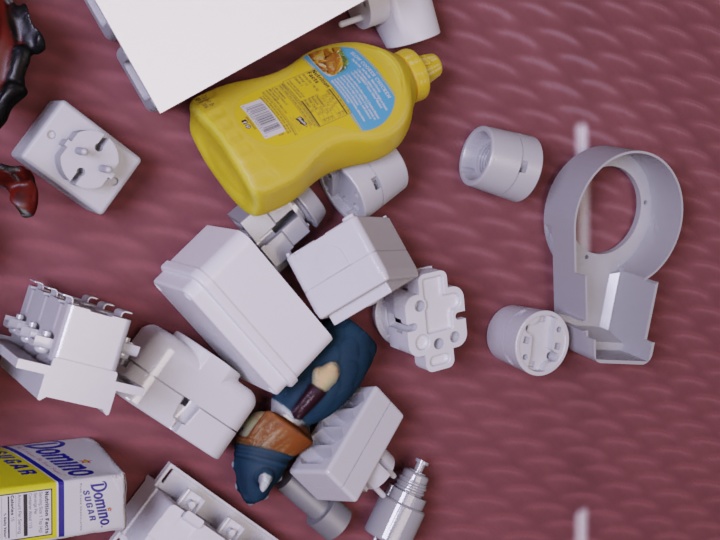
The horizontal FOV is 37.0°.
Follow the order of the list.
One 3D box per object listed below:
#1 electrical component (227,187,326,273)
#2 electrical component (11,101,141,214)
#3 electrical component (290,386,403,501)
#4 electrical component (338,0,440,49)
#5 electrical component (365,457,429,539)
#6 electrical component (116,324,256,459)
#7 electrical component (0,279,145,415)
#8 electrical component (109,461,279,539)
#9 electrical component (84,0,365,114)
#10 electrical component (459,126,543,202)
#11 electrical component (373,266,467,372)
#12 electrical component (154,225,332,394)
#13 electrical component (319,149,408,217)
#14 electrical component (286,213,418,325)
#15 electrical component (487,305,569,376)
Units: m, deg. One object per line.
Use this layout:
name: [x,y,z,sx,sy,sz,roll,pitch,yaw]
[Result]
electrical component: [-0.059,-0.040,0.794,0.055,0.048,0.066,-42,114,-8]
electrical component: [-0.182,-0.073,0.705,0.066,0.077,0.047,39,79,-27]
electrical component: [0.001,0.146,0.838,0.075,0.047,0.083,49,54,-25]
electrical component: [0.015,-0.205,0.809,0.079,0.043,0.077,-24,108,-22]
electrical component: [0.035,0.191,0.880,0.040,0.040,0.078,29,84,-28]
electrical component: [-0.126,0.084,0.771,0.095,0.054,0.059,40,79,-27]
electrical component: [-0.190,0.046,0.693,0.079,0.121,0.063,18,86,-29]
electrical component: [-0.115,0.209,0.790,0.121,0.063,0.078,43,77,-26]
electrical component: [-0.085,-0.197,0.731,0.186,0.060,0.105,-32,105,-12]
electrical component: [0.113,-0.087,0.873,0.047,0.055,0.055,12,92,-25]
electrical component: [0.046,0.036,0.853,0.058,0.057,0.078,-12,103,-26]
electrical component: [-0.085,0.029,0.771,0.057,0.078,0.113,-47,115,-18]
electrical component: [0.003,-0.071,0.817,0.047,0.055,0.055,-35,112,-23]
electrical component: [0.000,0.000,0.796,0.062,0.096,0.061,-31,81,18]
electrical component: [0.141,0.058,0.912,0.055,0.047,0.055,-4,100,-27]
